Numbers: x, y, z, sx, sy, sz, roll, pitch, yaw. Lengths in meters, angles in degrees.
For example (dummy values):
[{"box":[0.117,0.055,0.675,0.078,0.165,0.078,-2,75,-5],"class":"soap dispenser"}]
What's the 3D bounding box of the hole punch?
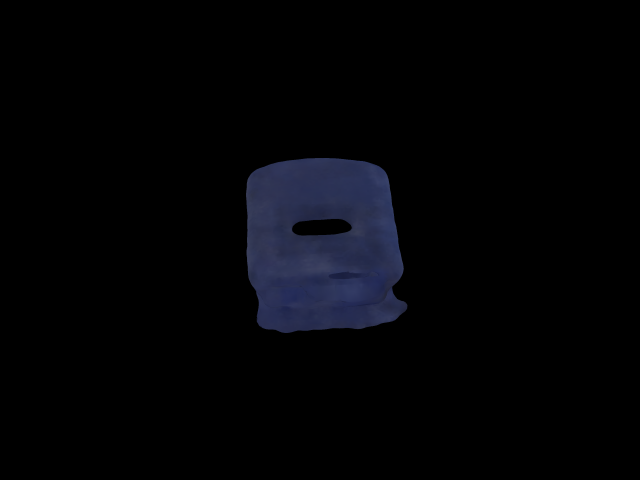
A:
[{"box":[0.004,0.001,0.400,0.108,0.091,0.101,-3,33,-5],"class":"hole punch"}]
